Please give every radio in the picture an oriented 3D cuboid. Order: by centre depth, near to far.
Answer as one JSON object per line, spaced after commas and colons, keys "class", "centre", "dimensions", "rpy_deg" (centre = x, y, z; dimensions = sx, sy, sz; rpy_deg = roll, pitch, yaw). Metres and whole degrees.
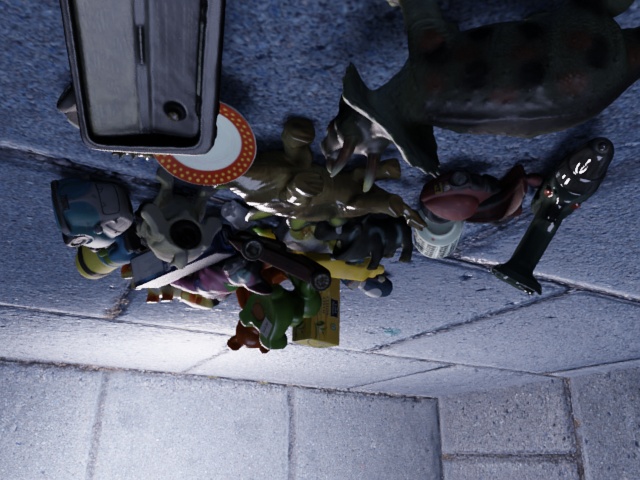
{"class": "radio", "centre": [-0.153, -0.184, 0.486], "dimensions": [0.131, 0.073, 0.229], "rpy_deg": [5, 140, -11]}

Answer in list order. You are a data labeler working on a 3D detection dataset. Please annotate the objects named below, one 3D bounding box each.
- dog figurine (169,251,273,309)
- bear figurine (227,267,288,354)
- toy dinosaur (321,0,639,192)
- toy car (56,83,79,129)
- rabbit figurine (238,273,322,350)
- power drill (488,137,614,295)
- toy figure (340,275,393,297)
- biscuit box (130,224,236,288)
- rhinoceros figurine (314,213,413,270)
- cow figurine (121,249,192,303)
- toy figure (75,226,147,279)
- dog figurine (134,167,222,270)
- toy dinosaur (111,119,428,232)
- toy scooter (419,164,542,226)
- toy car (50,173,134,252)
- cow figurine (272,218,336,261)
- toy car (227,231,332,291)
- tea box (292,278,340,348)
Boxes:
{"class": "dog figurine", "centre": [-0.179, 0.074, 1.073], "dimensions": [0.219, 0.108, 0.191], "rpy_deg": [4, 146, 19]}
{"class": "bear figurine", "centre": [-0.137, 0.147, 1.195], "dimensions": [0.120, 0.196, 0.132], "rpy_deg": [15, 152, -24]}
{"class": "toy dinosaur", "centre": [0.176, -0.149, 0.484], "dimensions": [0.405, 0.192, 0.131], "rpy_deg": [-5, 158, 17]}
{"class": "toy car", "centre": [-0.230, -0.172, 0.616], "dimensions": [0.202, 0.056, 0.073], "rpy_deg": [-15, 142, 38]}
{"class": "rabbit figurine", "centre": [-0.065, 0.124, 1.121], "dimensions": [0.121, 0.159, 0.170], "rpy_deg": [32, -155, 35]}
{"class": "power drill", "centre": [0.323, -0.027, 0.765], "dimensions": [0.086, 0.207, 0.232], "rpy_deg": [24, 177, 13]}
{"class": "toy figure", "centre": [0.100, 0.093, 1.239], "dimensions": [0.154, 0.058, 0.064], "rpy_deg": [19, 112, -33]}
{"class": "biscuit box", "centre": [-0.251, 0.030, 0.985], "dimensions": [0.203, 0.059, 0.062], "rpy_deg": [-21, 166, 23]}
{"class": "rhinoceros figurine", "centre": [0.081, -0.006, 0.938], "dimensions": [0.190, 0.112, 0.073], "rpy_deg": [-2, -170, -28]}
{"class": "cow figurine", "centre": [-0.334, 0.070, 1.144], "dimensions": [0.086, 0.127, 0.195], "rpy_deg": [-13, 168, 31]}
{"class": "toy figure", "centre": [-0.410, 0.022, 1.044], "dimensions": [0.180, 0.089, 0.082], "rpy_deg": [-12, 148, 34]}
{"class": "dog figurine", "centre": [-0.251, -0.005, 0.882], "dimensions": [0.121, 0.172, 0.190], "rpy_deg": [24, 142, -22]}
{"class": "toy dinosaur", "centre": [-0.048, -0.079, 0.777], "dimensions": [0.471, 0.105, 0.198], "rpy_deg": [17, 156, -23]}
{"class": "toy scooter", "centre": [0.251, -0.071, 0.814], "dimensions": [0.184, 0.075, 0.135], "rpy_deg": [6, 157, -21]}
{"class": "toy car", "centre": [-0.359, -0.043, 0.878], "dimensions": [0.103, 0.109, 0.161], "rpy_deg": [-17, 165, -1]}
{"class": "cow figurine", "centre": [-0.001, -0.001, 0.999], "dimensions": [0.167, 0.068, 0.098], "rpy_deg": [17, 158, -26]}
{"class": "toy car", "centre": [-0.067, 0.032, 0.947], "dimensions": [0.202, 0.053, 0.089], "rpy_deg": [28, -178, -21]}
{"class": "tea box", "centre": [-0.008, 0.159, 1.249], "dimensions": [0.068, 0.169, 0.098], "rpy_deg": [-21, 150, 41]}
